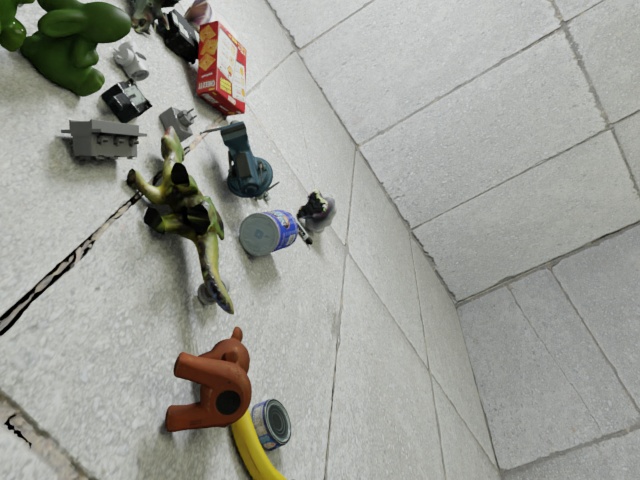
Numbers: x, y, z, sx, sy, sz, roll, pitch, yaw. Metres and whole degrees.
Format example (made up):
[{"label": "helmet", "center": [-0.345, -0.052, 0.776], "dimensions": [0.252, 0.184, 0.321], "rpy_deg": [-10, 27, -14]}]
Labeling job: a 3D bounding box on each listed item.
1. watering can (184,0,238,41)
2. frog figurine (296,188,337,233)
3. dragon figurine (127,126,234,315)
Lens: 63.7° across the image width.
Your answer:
[{"label": "watering can", "center": [-0.325, -0.602, 1.598], "dimensions": [0.221, 0.103, 0.355], "rpy_deg": [39, 37, -48]}, {"label": "frog figurine", "center": [0.005, -0.086, 1.700], "dimensions": [0.157, 0.123, 0.139], "rpy_deg": [44, 56, -65]}, {"label": "dragon figurine", "center": [-0.237, -0.047, 1.023], "dimensions": [0.412, 0.122, 0.243], "rpy_deg": [63, 10, 6]}]
